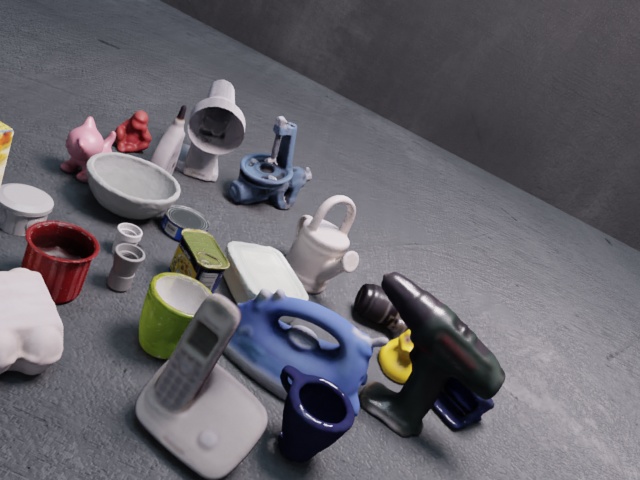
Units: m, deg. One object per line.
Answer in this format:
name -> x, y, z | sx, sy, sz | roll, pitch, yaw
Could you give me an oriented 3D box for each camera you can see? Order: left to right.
camera -> 0.142, 0.120, 1.125 | 0.137, 0.100, 0.143 | 23, 25, -12

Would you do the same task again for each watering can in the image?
watering can -> 0.012, 0.004, 1.097 | 0.172, 0.194, 0.101 | 39, 26, 21

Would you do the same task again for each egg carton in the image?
egg carton -> -0.365, 0.094, 0.667 | 0.108, 0.069, 0.150 | 1, 36, -46

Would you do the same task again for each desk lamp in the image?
desk lamp -> -0.246, -0.241, 1.277 | 0.118, 0.213, 0.203 | 18, 26, -22

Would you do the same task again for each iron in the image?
iron -> -0.032, 0.143, 0.842 | 0.258, 0.141, 0.119 | 29, 24, 0

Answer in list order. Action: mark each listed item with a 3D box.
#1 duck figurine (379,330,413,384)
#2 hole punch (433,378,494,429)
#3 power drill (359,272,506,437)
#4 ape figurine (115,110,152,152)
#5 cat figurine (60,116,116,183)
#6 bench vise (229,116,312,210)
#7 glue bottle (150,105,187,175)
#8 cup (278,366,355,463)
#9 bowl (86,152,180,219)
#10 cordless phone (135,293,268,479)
duck figurine -> 0.155, 0.192, 1.016 | 0.077, 0.086, 0.105 | 30, 24, 2
hole punch -> 0.244, 0.253, 0.986 | 0.101, 0.091, 0.108 | 2, 35, -45
power drill -> 0.149, 0.187, 0.871 | 0.229, 0.208, 0.076 | 33, 24, 10
ape figurine -> -0.404, -0.240, 1.252 | 0.078, 0.092, 0.076 | 20, 25, -19
cat figurine -> -0.425, -0.173, 1.066 | 0.067, 0.117, 0.128 | 32, 24, 8
bench vise -> -0.096, -0.182, 1.314 | 0.121, 0.219, 0.208 | 36, 25, 16
glue bottle -> -0.306, -0.199, 1.177 | 0.037, 0.173, 0.078 | 28, 24, -1
cup -> -0.024, 0.229, 0.739 | 0.117, 0.095, 0.092 | 42, 27, 27
bowl -> -0.344, -0.087, 1.037 | 0.168, 0.074, 0.167 | 24, 25, -11
cordless phone -> -0.117, 0.165, 0.654 | 0.147, 0.185, 0.094 | 34, 25, 12
